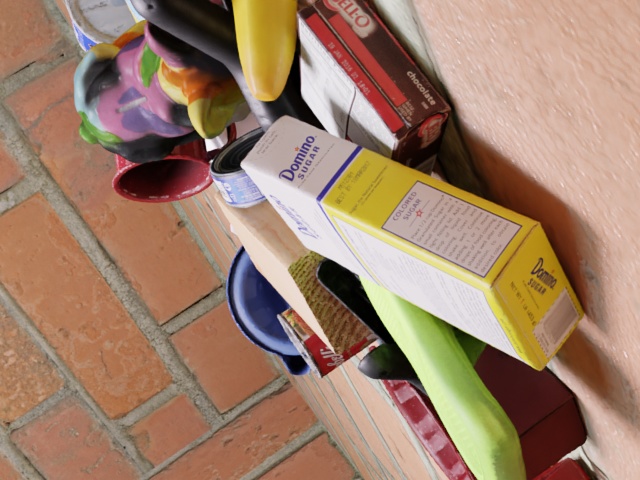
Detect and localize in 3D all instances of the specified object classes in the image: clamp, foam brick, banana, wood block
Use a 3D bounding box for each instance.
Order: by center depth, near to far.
[{"bbox_3d":[-0.054,-0.174,0.571,0.198,0.069,0.037,60,165,-15],"label":"banana"},{"bbox_3d":[-0.040,-0.131,0.664,0.209,0.036,0.164,47,-148,-41],"label":"clamp"},{"bbox_3d":[0.125,0.106,0.686,0.078,0.053,0.051,49,169,49],"label":"foam brick"},{"bbox_3d":[0.070,0.087,0.770,0.171,0.039,0.120,35,-156,-25],"label":"clamp"},{"bbox_3d":[-0.005,0.001,0.898,0.090,0.090,0.206,60,172,-26],"label":"wood block"}]

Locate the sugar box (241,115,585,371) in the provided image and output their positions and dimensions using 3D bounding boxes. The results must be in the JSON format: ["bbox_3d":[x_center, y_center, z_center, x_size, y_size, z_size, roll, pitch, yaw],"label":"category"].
[{"bbox_3d":[0.046,-0.002,0.561,0.176,0.048,0.093,31,166,39],"label":"sugar box"}]

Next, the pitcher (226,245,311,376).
[{"bbox_3d":[-0.029,0.043,1.125,0.145,0.149,0.243,41,175,0],"label":"pitcher"}]

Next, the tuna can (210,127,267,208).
[{"bbox_3d":[-0.051,-0.066,0.916,0.033,0.086,0.086,61,171,-26],"label":"tuna can"}]

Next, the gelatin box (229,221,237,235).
[{"bbox_3d":[-0.064,-0.041,1.122,0.030,0.073,0.089,32,169,3],"label":"gelatin box"}]

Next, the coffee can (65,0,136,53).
[{"bbox_3d":[-0.199,-0.232,1.067,0.103,0.102,0.140,57,172,-7],"label":"coffee can"}]

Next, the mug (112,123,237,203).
[{"bbox_3d":[-0.133,-0.092,0.963,0.093,0.117,0.081,64,-165,-68],"label":"mug"}]

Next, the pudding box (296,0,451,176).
[{"bbox_3d":[0.027,-0.077,0.590,0.090,0.039,0.113,55,170,13],"label":"pudding box"}]

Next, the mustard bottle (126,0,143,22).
[{"bbox_3d":[-0.139,-0.219,0.925,0.096,0.058,0.191,37,165,21],"label":"mustard bottle"}]

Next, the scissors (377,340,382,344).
[{"bbox_3d":[0.079,0.119,1.049,0.096,0.016,0.202,52,180,-7],"label":"scissors"}]

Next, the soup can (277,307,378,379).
[{"bbox_3d":[0.023,0.066,0.938,0.068,0.102,0.068,55,172,11],"label":"soup can"}]

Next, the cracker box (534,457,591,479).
[{"bbox_3d":[0.194,0.255,0.799,0.164,0.072,0.214,53,171,15],"label":"cracker box"}]

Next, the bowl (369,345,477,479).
[{"bbox_3d":[0.108,0.143,0.907,0.162,0.055,0.162,55,172,11],"label":"bowl"}]
